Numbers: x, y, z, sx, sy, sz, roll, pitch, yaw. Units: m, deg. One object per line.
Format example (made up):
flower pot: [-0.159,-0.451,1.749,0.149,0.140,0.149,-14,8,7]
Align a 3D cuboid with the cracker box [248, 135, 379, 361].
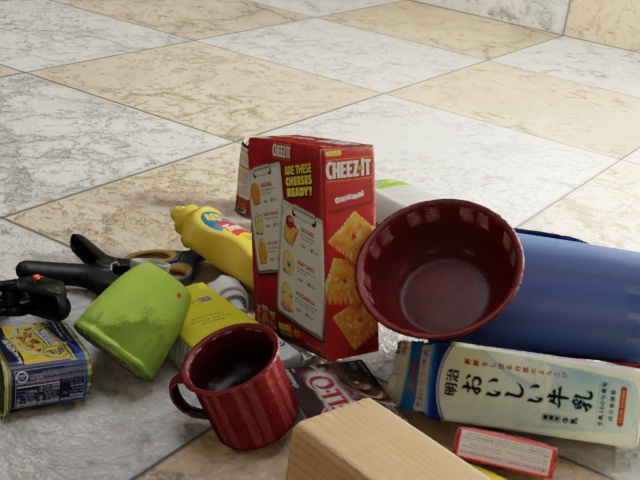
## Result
cracker box: [-0.007,0.001,1.116,0.072,0.214,0.164,-7,12,-29]

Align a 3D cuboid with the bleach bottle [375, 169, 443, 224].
bleach bottle: [0.116,-0.050,1.510,0.102,0.068,0.251,-5,23,-28]

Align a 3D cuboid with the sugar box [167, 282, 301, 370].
sugar box: [-0.109,0.104,1.100,0.093,0.048,0.176,-14,30,-40]

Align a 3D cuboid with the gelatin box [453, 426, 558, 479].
gelatin box: [0.166,0.189,0.961,0.089,0.030,0.073,11,-7,9]

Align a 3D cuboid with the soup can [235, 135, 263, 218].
soup can: [-0.080,-0.087,1.484,0.068,0.102,0.068,6,23,-3]

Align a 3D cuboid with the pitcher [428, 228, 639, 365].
pitcher: [0.235,0.052,1.094,0.243,0.149,0.144,6,-10,27]

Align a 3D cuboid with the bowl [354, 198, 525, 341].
bowl: [0.117,0.039,1.026,0.162,0.055,0.162,-8,52,11]

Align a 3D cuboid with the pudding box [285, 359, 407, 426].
pudding box: [0.018,0.160,1.014,0.089,0.039,0.114,-3,25,-22]

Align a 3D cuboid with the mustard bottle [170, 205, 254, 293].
mustard bottle: [-0.109,0.007,1.276,0.192,0.058,0.096,30,12,31]

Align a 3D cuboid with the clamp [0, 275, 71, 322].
clamp: [-0.323,0.060,1.082,0.164,0.036,0.210,-2,4,-5]

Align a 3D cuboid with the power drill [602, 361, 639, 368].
power drill: [0.337,0.138,1.141,0.187,0.057,0.184,9,27,0]

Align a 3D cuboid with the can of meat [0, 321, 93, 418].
can of meat: [-0.271,0.118,1.008,0.083,0.057,0.102,-6,26,-31]

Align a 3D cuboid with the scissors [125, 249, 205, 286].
scissors: [-0.142,0.025,1.314,0.201,0.016,0.096,-8,29,-32]

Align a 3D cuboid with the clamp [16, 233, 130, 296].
clamp: [-0.249,0.034,1.234,0.171,0.039,0.120,15,29,9]

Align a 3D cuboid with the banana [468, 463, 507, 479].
banana: [0.133,0.222,0.907,0.198,0.037,0.069,25,27,35]

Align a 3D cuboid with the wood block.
wood block: [0.073,0.217,0.833,0.090,0.090,0.206,-12,30,-40]

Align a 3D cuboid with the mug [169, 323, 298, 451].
mug: [-0.080,0.137,0.967,0.117,0.081,0.093,-12,34,13]
